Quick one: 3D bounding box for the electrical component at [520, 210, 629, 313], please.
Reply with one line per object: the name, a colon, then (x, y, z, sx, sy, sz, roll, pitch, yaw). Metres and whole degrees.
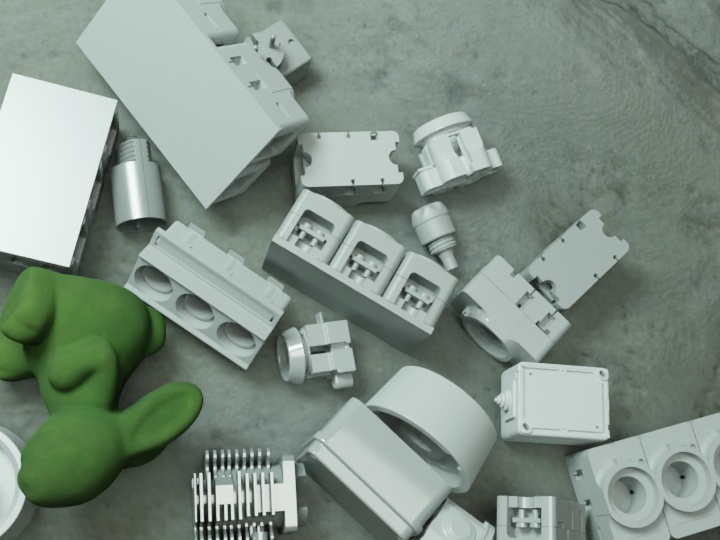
electrical component: (0.188, -0.003, 0.968, 0.089, 0.055, 0.050, -41, 86, -18)

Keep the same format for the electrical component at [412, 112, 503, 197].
electrical component: (0.083, -0.107, 0.976, 0.078, 0.058, 0.057, -19, 82, -15)

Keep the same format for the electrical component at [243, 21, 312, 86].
electrical component: (-0.088, -0.186, 0.955, 0.083, 0.075, 0.047, -35, 84, -17)

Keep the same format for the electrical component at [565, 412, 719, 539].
electrical component: (0.268, 0.183, 0.930, 0.150, 0.061, 0.089, -13, 78, -14)

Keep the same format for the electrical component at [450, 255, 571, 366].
electrical component: (0.129, 0.042, 0.948, 0.089, 0.050, 0.056, 44, 72, 4)

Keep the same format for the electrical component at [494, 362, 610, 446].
electrical component: (0.160, 0.116, 0.928, 0.096, 0.061, 0.061, 5, 74, -10)

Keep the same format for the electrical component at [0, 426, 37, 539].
electrical component: (-0.305, 0.167, 0.826, 0.108, 0.060, 0.108, 3, 75, -10)

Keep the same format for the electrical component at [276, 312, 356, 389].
electrical component: (-0.039, 0.070, 0.912, 0.055, 0.048, 0.066, -6, 76, -20)

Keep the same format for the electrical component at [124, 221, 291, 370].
electrical component: (-0.124, 0.018, 0.896, 0.121, 0.078, 0.063, 34, 41, 0)

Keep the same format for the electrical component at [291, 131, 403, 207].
electrical component: (-0.013, -0.089, 0.954, 0.089, 0.055, 0.050, -3, 75, -12)

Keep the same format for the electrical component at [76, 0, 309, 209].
electrical component: (-0.141, -0.162, 0.916, 0.186, 0.105, 0.060, 52, 32, 6)

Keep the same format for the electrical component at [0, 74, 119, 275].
electrical component: (-0.264, -0.074, 0.899, 0.089, 0.061, 0.150, 14, 73, -7)

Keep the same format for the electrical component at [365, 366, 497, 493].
electrical component: (0.062, 0.125, 0.885, 0.108, 0.108, 0.060, 40, 66, 2)

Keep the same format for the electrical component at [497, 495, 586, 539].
electrical component: (0.149, 0.217, 0.880, 0.050, 0.089, 0.055, -6, 72, 27)

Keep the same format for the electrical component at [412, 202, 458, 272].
electrical component: (0.071, -0.028, 0.965, 0.035, 0.035, 0.061, -21, 83, -15)

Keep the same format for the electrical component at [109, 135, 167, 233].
electrical component: (-0.192, -0.077, 0.923, 0.043, 0.043, 0.081, -7, 76, -12)

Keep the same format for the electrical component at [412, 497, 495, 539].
electrical component: (0.069, 0.229, 0.871, 0.051, 0.080, 0.080, 36, 72, 6)

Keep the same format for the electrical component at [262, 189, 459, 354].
electrical component: (0.000, 0.000, 0.914, 0.150, 0.089, 0.061, 31, 72, -1)

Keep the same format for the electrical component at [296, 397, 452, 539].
electrical component: (0.009, 0.167, 0.877, 0.113, 0.078, 0.057, 43, 69, 3)
